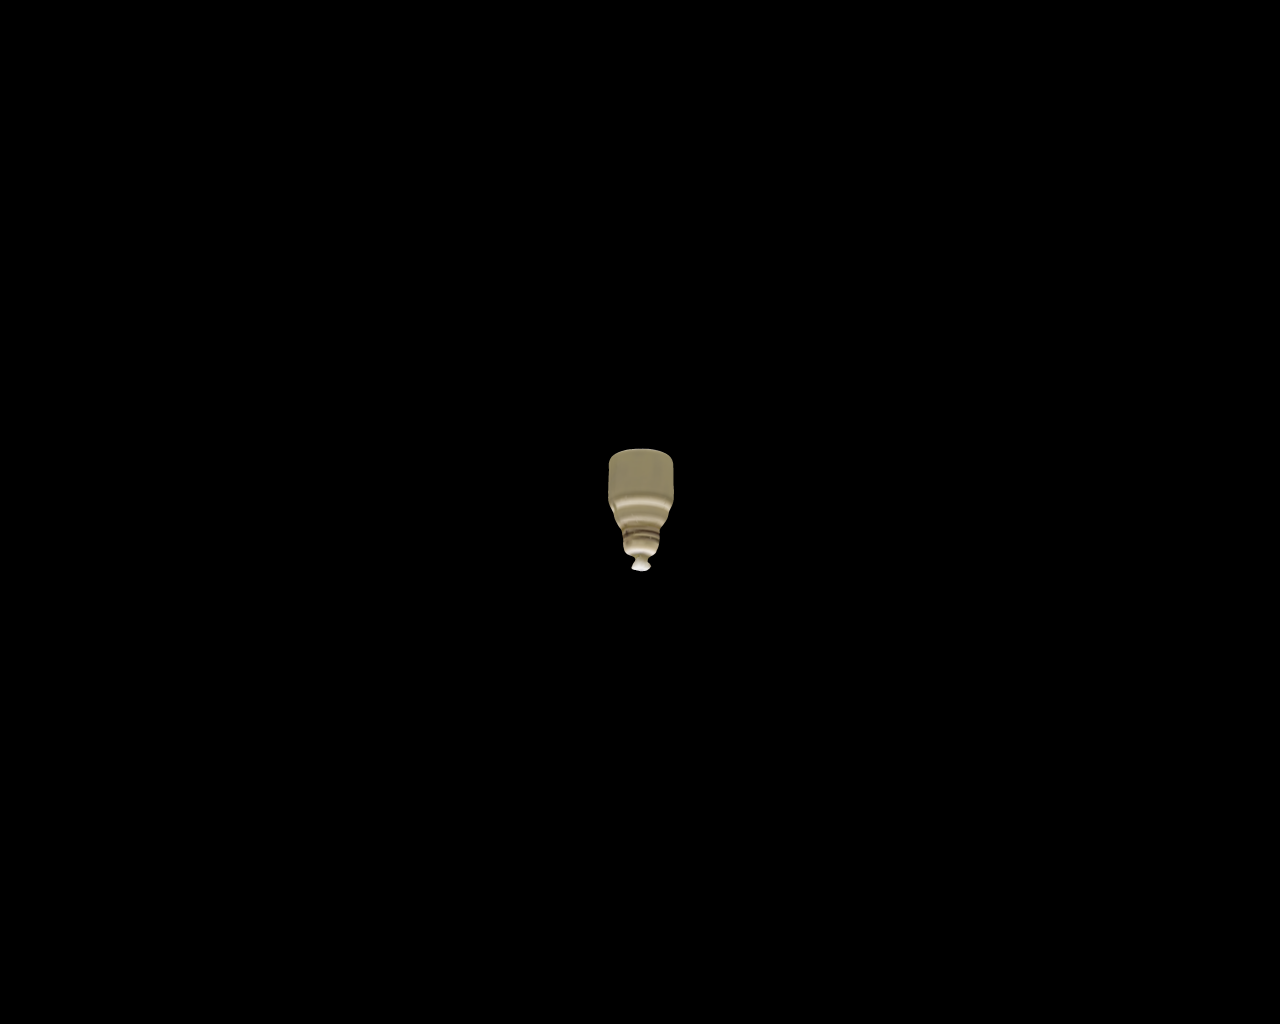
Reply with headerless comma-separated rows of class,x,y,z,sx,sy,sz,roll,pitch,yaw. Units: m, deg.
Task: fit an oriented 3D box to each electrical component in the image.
electrical component,0.001,-0.003,0.650,0.040,0.078,0.040,0,-17,0
